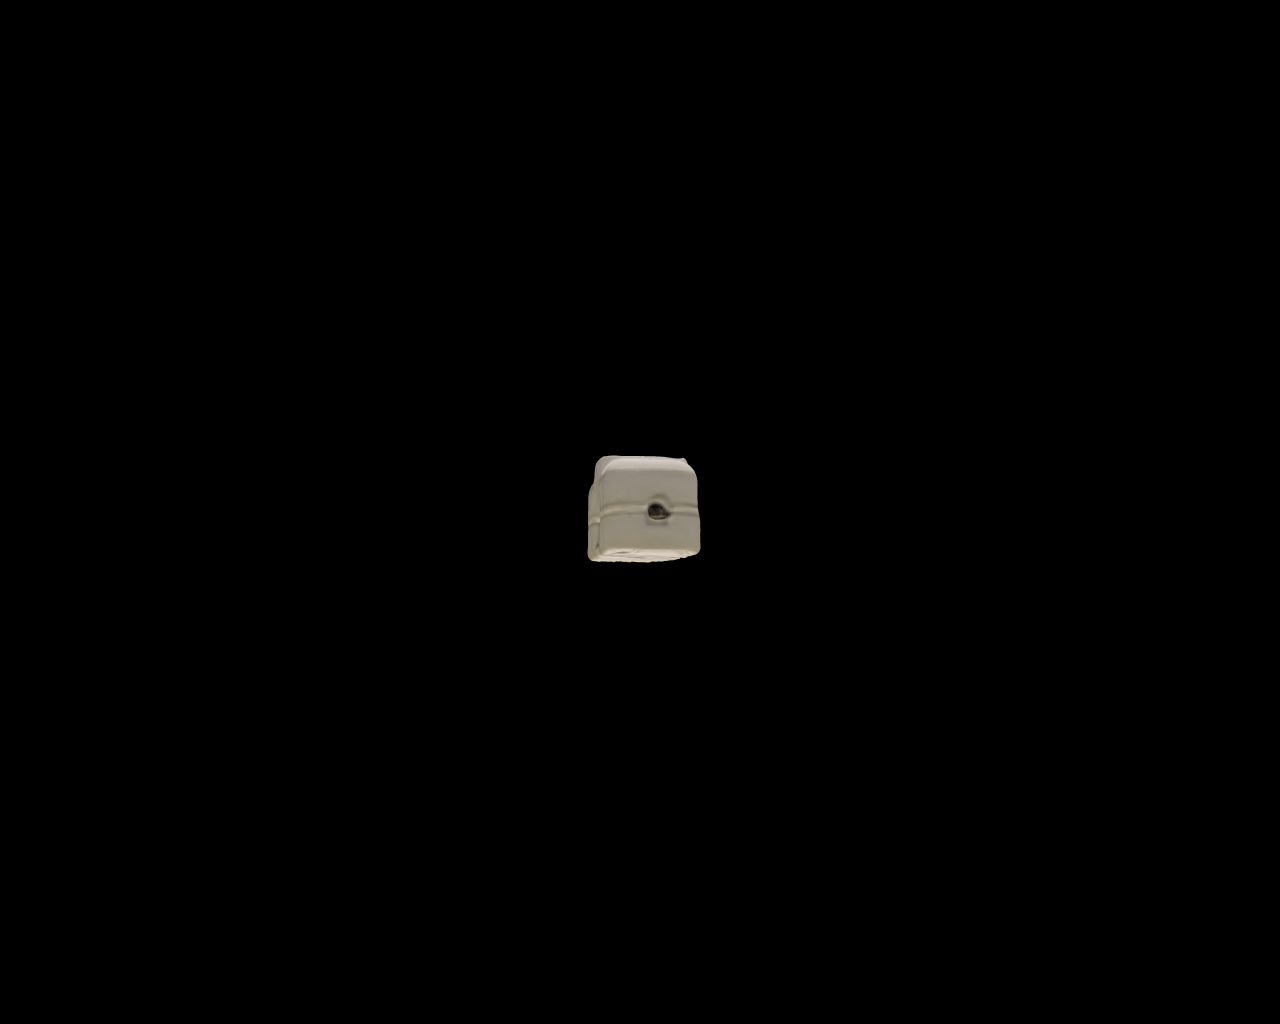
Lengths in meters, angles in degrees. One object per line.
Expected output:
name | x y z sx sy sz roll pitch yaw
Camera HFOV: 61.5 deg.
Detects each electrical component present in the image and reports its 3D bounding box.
electrical component | 0.001 -0.003 0.650 0.054 0.059 0.095 1 -7 -11
